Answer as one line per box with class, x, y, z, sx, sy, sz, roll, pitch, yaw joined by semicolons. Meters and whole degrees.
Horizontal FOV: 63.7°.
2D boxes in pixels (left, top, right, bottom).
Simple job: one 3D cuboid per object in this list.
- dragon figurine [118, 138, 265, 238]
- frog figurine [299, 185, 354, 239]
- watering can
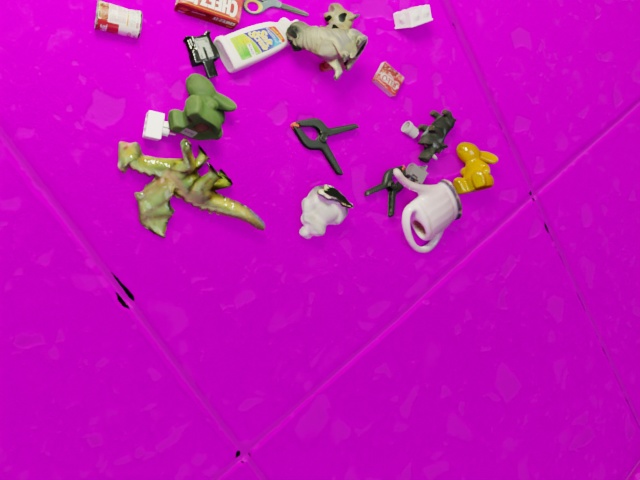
dragon figurine;-0.352;-0.108;1.329;0.243;0.123;0.406;-40;107;-1
frog figurine;0.005;-0.076;1.502;0.137;0.125;0.157;15;122;-34
watering can;0.341;-0.118;1.628;0.227;0.105;0.340;-35;126;-21
